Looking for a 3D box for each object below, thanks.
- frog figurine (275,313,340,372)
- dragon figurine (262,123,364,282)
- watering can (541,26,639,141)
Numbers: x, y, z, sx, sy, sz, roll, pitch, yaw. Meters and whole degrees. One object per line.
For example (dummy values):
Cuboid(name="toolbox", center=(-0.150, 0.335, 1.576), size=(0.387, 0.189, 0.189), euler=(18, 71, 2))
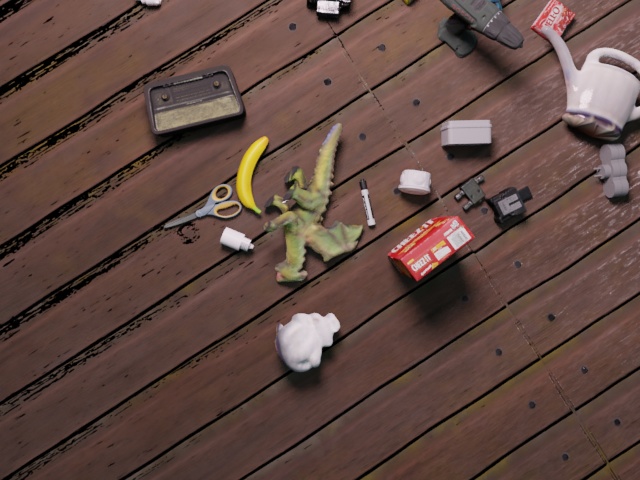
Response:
Cuboid(name="frog figurine", center=(-0.025, 0.247, 1.274), size=(0.159, 0.121, 0.139), euler=(-19, 73, 10))
Cuboid(name="dragon figurine", center=(0.004, -0.065, 1.297), size=(0.240, 0.123, 0.410), euler=(39, 91, -20))
Cuboid(name="watering can", center=(0.680, -0.386, 1.301), size=(0.347, 0.104, 0.224), euler=(22, 91, -3))
